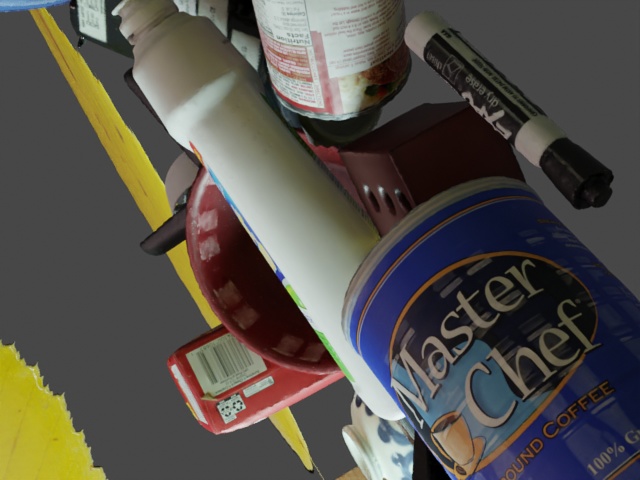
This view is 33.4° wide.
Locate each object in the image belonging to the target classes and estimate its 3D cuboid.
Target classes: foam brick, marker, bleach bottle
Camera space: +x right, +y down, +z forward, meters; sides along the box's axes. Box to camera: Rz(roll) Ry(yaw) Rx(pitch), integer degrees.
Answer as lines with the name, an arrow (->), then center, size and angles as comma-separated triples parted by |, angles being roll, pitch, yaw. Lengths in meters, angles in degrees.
foam brick -> 0.051, -0.030, 0.490 | 0.053, 0.051, 0.078 | 63, 168, -11
marker -> 0.073, -0.053, 0.423 | 0.121, 0.020, 0.020 | 52, 165, 37
bleach bottle -> -0.020, -0.025, 0.564 | 0.251, 0.068, 0.102 | 53, 179, -7

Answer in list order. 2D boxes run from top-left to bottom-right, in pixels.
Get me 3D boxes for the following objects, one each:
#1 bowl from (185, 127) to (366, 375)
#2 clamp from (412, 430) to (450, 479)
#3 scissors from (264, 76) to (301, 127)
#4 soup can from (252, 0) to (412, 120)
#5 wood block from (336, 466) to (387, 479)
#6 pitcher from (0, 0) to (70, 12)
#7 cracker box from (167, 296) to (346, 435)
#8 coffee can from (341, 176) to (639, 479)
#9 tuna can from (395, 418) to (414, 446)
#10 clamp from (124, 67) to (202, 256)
bowl -> -0.004, 0.001, 0.675 | 0.162, 0.055, 0.162 | 11, 114, 27
clamp -> 0.109, 0.167, 0.668 | 0.039, 0.120, 0.171 | 29, -149, -41
scissors -> -0.018, -0.084, 0.747 | 0.202, 0.016, 0.096 | 59, 168, 8
soup can -> 0.003, -0.112, 0.466 | 0.069, 0.068, 0.102 | 53, 165, 36
wood block -> 0.099, 0.289, 0.940 | 0.206, 0.090, 0.090 | 57, 167, 20
pitcher -> -0.254, -0.308, 0.858 | 0.149, 0.145, 0.243 | -166, 69, -76
cracker box -> -0.029, 0.082, 0.820 | 0.072, 0.164, 0.214 | 63, 168, 3
coffee can -> 0.087, 0.058, 0.416 | 0.140, 0.102, 0.103 | 52, 166, 36
tuna can -> 0.073, 0.116, 0.785 | 0.086, 0.033, 0.086 | 57, 168, 19
clamp -> -0.081, -0.040, 0.854 | 0.210, 0.036, 0.165 | 22, 121, 34
